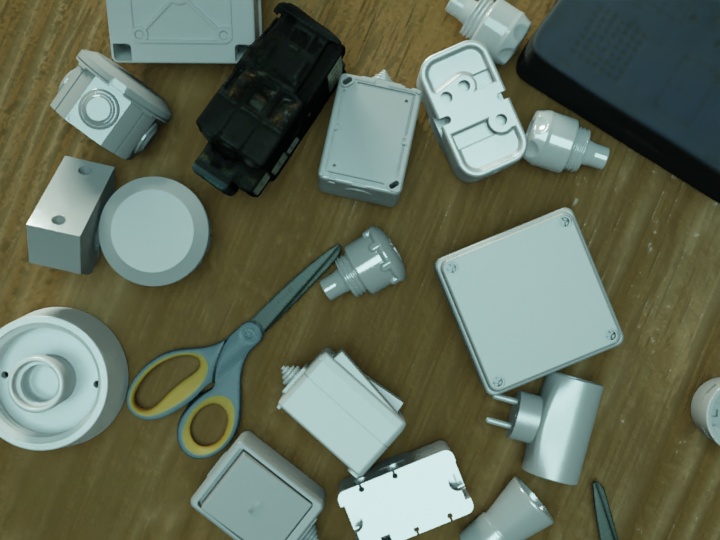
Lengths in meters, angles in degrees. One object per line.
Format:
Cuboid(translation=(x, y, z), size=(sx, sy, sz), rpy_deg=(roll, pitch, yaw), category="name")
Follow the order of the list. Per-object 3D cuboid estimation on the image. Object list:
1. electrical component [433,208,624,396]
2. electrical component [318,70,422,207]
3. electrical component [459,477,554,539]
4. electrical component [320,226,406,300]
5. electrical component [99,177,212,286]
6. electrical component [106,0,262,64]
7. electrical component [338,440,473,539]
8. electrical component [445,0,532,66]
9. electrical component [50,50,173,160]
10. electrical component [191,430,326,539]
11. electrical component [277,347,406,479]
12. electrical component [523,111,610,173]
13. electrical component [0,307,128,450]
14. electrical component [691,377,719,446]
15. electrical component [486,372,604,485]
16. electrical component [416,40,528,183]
Cuboid(translation=(0.124, 0.023, 0.804), size=(0.109, 0.056, 0.108), rpy_deg=(-22, 90, 0), category="electrical component")
Cuboid(translation=(0.008, -0.101, 0.805), size=(0.062, 0.061, 0.096), rpy_deg=(12, 81, 0), category="electrical component")
Cuboid(translation=(0.108, 0.194, 0.811), size=(0.065, 0.044, 0.044), rpy_deg=(-42, 90, 4), category="electrical component")
Cuboid(translation=(0.000, 0.000, 0.810), size=(0.062, 0.048, 0.048), rpy_deg=(-31, 90, 6), category="electrical component")
Cuboid(translation=(-0.151, -0.028, 0.805), size=(0.080, 0.051, 0.080), rpy_deg=(0, 90, 0), category="electrical component")
Cuboid(translation=(-0.128, -0.209, 0.783), size=(0.109, 0.056, 0.108), rpy_deg=(0, 119, -1), category="electrical component")
Cuboid(translation=(0.033, 0.168, 0.803), size=(0.089, 0.056, 0.050), rpy_deg=(-22, 90, 0), category="electrical component")
Cuboid(translation=(0.095, -0.186, 0.811), size=(0.062, 0.043, 0.043), rpy_deg=(34, 90, 1), category="electrical component")
Cuboid(translation=(-0.183, -0.121, 0.792), size=(0.080, 0.080, 0.051), rpy_deg=(37, 94, 0), category="electrical component")
Cuboid(translation=(-0.070, 0.174, 0.799), size=(0.096, 0.061, 0.061), rpy_deg=(38, 90, 0), category="electrical component")
Cuboid(translation=(-0.016, 0.097, 0.800), size=(0.096, 0.062, 0.061), rpy_deg=(42, 90, 0), category="electrical component")
Cuboid(translation=(0.156, -0.093, 0.811), size=(0.062, 0.043, 0.043), rpy_deg=(18, 90, -2), category="electrical component")
Cuboid(translation=(-0.232, 0.082, 0.799), size=(0.108, 0.060, 0.108), rpy_deg=(0, 90, 0), category="electrical component")
Cuboid(translation=(0.281, 0.107, 0.809), size=(0.055, 0.047, 0.055), rpy_deg=(0, 90, 0), category="electrical component")
Cuboid(translation=(0.135, 0.114, 0.810), size=(0.079, 0.043, 0.077), rpy_deg=(15, 90, 0), category="electrical component")
Cuboid(translation=(0.082, -0.116, 0.803), size=(0.054, 0.059, 0.095), rpy_deg=(-24, 90, 0), category="electrical component")
